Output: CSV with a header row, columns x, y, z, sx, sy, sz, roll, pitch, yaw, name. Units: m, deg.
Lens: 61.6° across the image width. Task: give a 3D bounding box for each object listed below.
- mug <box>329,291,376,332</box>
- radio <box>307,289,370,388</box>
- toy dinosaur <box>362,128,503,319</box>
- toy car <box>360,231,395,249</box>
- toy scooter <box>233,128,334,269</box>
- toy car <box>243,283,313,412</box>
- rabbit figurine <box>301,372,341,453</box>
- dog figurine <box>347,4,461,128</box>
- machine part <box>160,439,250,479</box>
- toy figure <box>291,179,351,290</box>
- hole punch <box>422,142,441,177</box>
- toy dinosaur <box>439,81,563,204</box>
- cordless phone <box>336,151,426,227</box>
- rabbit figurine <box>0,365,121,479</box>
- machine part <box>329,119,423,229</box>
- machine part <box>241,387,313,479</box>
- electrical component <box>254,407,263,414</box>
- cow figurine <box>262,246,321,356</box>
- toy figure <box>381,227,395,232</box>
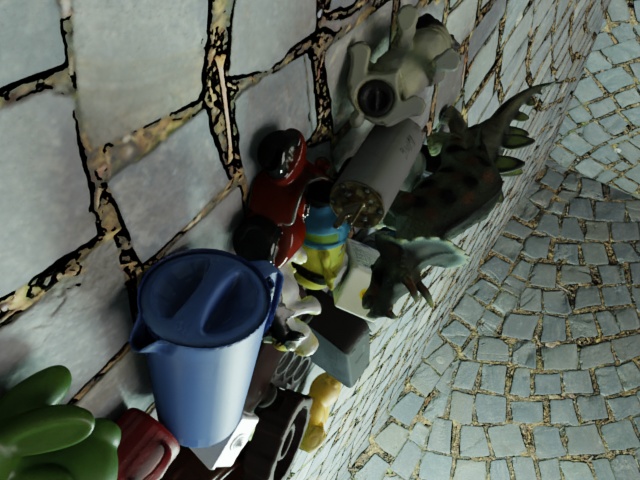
x,y,z,sx,sy,sz,roll,pitch,yaw,name
0.058,0.148,1.080,0.081,0.110,0.107,-50,143,-11,mug
0.026,0.190,1.017,0.073,0.131,0.229,-49,155,-21,radio
0.190,-0.060,0.790,0.405,0.192,0.131,-41,138,-22,toy dinosaur
0.116,0.038,1.056,0.109,0.103,0.161,-34,156,-57,toy car
-0.036,-0.050,0.668,0.135,0.075,0.183,-23,133,-57,toy scooter
-0.078,0.152,0.799,0.089,0.053,0.202,49,58,-42,toy car
-0.011,0.370,1.180,0.173,0.122,0.162,-52,162,-19,rabbit figurine
0.116,-0.232,0.753,0.172,0.121,0.190,-32,-174,20,dog figurine
-0.201,0.412,0.872,0.201,0.087,0.201,-25,138,-54,machine part
-0.001,-0.005,0.790,0.082,0.089,0.179,-47,147,-39,toy figure
0.190,-0.120,1.002,0.142,0.116,0.092,-42,146,-42,hole punch
0.325,-0.182,1.112,0.471,0.199,0.105,-54,160,-10,toy dinosaur
0.086,-0.113,0.843,0.146,0.089,0.184,-59,152,-1,cordless phone
-0.254,0.193,0.450,0.159,0.121,0.170,-51,142,-7,rabbit figurine
0.079,-0.095,0.717,0.079,0.079,0.243,96,21,-46,machine part
-0.071,0.333,0.902,0.179,0.056,0.179,17,90,-74,machine part
-0.098,0.307,1.007,0.063,0.021,0.094,-61,156,3,electrical component
-0.054,0.095,0.735,0.098,0.068,0.167,-26,107,-43,cow figurine
0.144,0.017,1.148,0.064,0.058,0.154,-42,156,-77,toy figure
